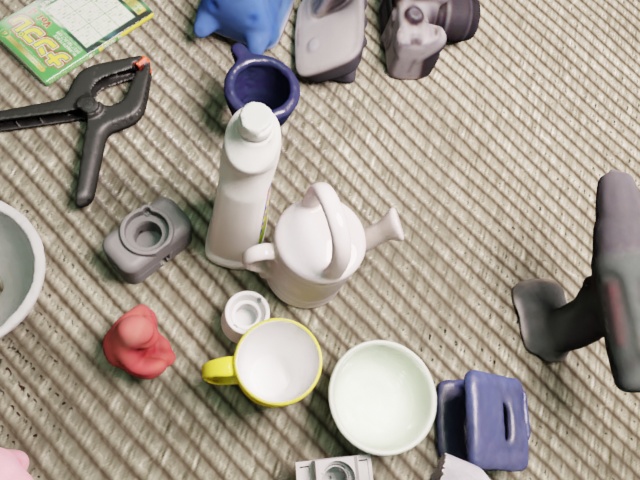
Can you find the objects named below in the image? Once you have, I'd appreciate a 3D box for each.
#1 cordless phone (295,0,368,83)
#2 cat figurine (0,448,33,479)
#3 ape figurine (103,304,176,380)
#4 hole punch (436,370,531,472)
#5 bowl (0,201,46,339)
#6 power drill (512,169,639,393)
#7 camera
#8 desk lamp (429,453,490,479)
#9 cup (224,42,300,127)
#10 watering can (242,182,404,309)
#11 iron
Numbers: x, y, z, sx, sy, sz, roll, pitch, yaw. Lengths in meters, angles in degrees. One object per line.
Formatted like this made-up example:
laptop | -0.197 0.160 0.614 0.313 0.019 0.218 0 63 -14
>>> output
cordless phone | 0.025 -0.306 0.745 0.094 0.185 0.147 2 70 -11
cat figurine | -0.321 0.209 0.519 0.128 0.117 0.067 32 67 1
ape figurine | -0.190 0.104 0.600 0.076 0.092 0.078 5 69 -10
hole punch | 0.193 0.203 0.646 0.101 0.091 0.108 6 69 -10
bowl | -0.366 0.042 0.594 0.167 0.074 0.167 4 70 -11
power drill | 0.311 0.062 0.660 0.076 0.208 0.229 -5 71 -13
camera | 0.163 -0.317 0.825 0.137 0.100 0.143 0 70 -12
desk lamp | 0.159 0.294 0.539 0.203 0.213 0.118 26 67 -2
cup | -0.083 -0.180 0.724 0.092 0.095 0.117 -27 78 -19
watering can | 0.005 0.000 0.624 0.173 0.194 0.101 -33 80 -21
iron | -0.081 -0.383 0.774 0.118 0.141 0.258 19 68 -5
